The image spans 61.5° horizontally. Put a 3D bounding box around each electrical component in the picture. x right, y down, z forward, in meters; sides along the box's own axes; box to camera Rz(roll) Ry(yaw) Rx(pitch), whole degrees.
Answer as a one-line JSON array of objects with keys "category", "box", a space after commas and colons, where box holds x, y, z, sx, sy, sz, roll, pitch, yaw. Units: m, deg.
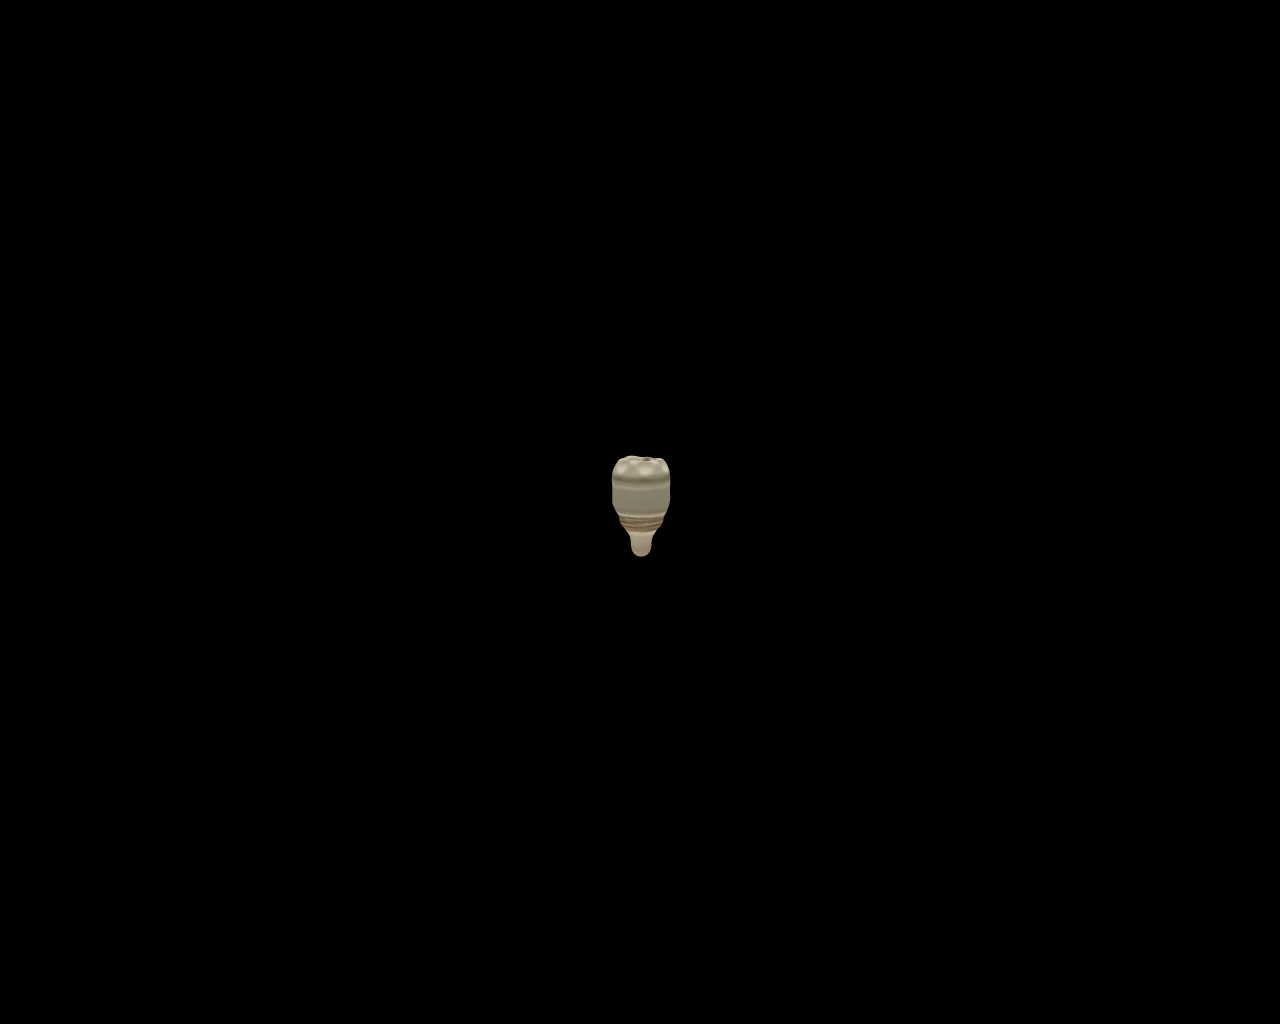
[{"category": "electrical component", "box": [0.001, -0.003, 0.650, 0.035, 0.061, 0.035, 0, 11, 0]}]
